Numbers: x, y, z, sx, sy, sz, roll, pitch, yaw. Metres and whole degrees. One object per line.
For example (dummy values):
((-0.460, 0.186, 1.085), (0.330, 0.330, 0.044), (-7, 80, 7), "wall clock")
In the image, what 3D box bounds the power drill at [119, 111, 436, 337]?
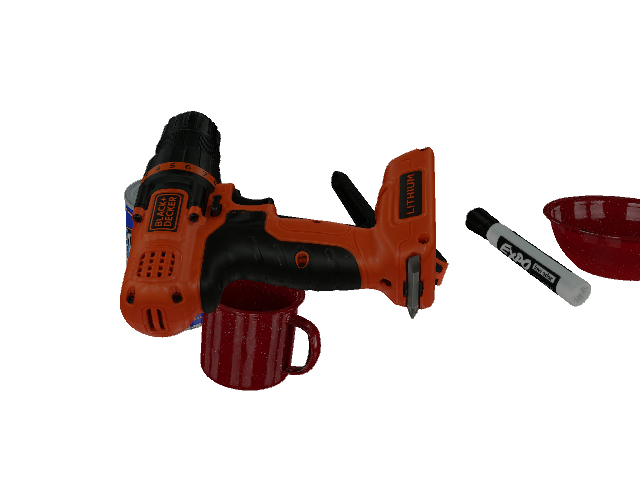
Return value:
((-0.023, -0.018, 0.661), (0.187, 0.184, 0.057), (-2, -45, 5), "power drill")

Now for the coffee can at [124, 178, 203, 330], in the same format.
((-0.159, 0.012, 1.155), (0.103, 0.140, 0.103), (3, 27, -2), "coffee can")

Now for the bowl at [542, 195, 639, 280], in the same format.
((0.304, 0.000, 1.075), (0.162, 0.055, 0.162), (2, 17, -1), "bowl")

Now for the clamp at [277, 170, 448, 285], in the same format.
((0.050, -0.004, 1.264), (0.210, 0.036, 0.164), (33, 40, 24), "clamp")

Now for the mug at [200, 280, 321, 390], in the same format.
((-0.052, 0.082, 0.936), (0.117, 0.081, 0.093), (16, 25, 22), "mug")

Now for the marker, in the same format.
((0.144, 0.009, 0.759), (0.020, 0.020, 0.121), (0, 28, -35), "marker")
